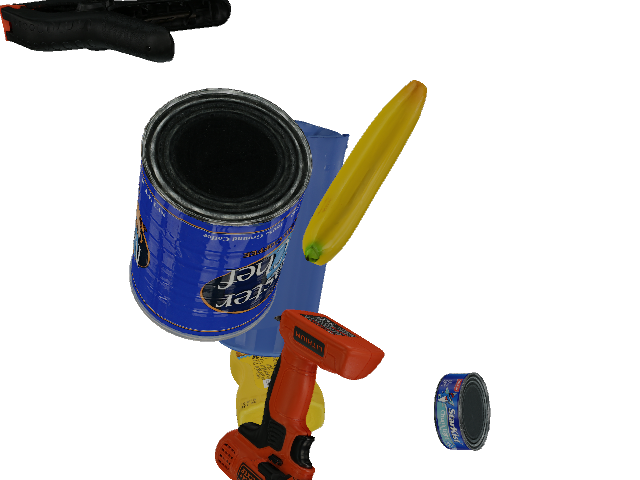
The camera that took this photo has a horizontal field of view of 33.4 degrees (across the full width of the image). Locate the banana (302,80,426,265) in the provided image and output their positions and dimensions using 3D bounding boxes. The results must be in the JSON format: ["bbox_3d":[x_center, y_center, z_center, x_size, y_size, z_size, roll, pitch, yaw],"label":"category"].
[{"bbox_3d":[0.034,-0.048,0.899,0.037,0.197,0.070,36,-24,-12],"label":"banana"}]

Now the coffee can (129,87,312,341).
[{"bbox_3d":[-0.068,-0.013,0.684,0.102,0.103,0.140,0,-34,-13],"label":"coffee can"}]

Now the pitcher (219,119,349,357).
[{"bbox_3d":[-0.057,-0.006,1.118,0.149,0.243,0.145,7,12,2],"label":"pitcher"}]

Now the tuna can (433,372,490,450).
[{"bbox_3d":[0.157,0.190,1.186,0.034,0.086,0.086,-5,-3,30],"label":"tuna can"}]

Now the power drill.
[{"bbox_3d":[-0.011,0.170,0.967,0.057,0.188,0.185,13,12,-46],"label":"power drill"}]

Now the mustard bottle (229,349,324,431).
[{"bbox_3d":[-0.056,0.148,1.232,0.096,0.058,0.191,-5,30,-7],"label":"mustard bottle"}]

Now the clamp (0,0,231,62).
[{"bbox_3d":[-0.154,-0.164,0.797,0.172,0.039,0.120,11,23,23],"label":"clamp"}]
